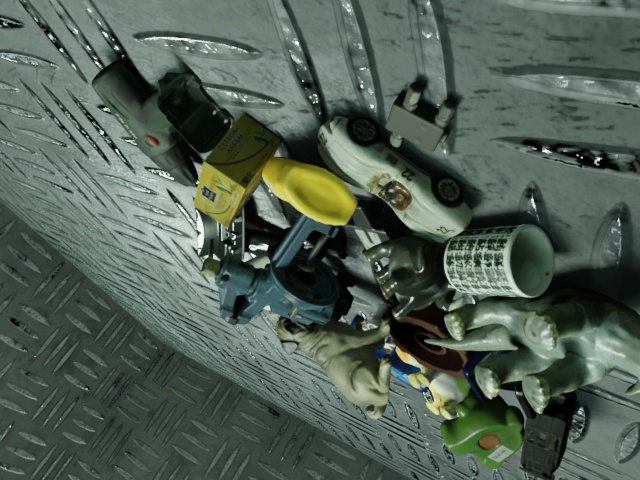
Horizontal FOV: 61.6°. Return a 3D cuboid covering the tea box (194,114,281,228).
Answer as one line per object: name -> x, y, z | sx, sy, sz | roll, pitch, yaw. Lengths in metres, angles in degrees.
tea box -> -0.125, -0.094, 0.781 | 0.068, 0.098, 0.169 | 34, 155, -4

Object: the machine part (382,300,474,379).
machine part -> 0.194, 0.162, 0.916 | 0.179, 0.056, 0.179 | 29, 153, 16

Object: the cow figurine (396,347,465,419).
cow figurine -> 0.221, 0.247, 1.025 | 0.167, 0.098, 0.068 | 57, 157, -5

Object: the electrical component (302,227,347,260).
electrical component -> -0.001, -0.003, 0.864 | 0.078, 0.045, 0.102 | 24, 154, 25

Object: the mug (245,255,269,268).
mug -> -0.095, 0.060, 1.046 | 0.107, 0.109, 0.081 | -31, 84, 25

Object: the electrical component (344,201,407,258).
electrical component -> 0.074, -0.023, 0.729 | 0.075, 0.048, 0.119 | 10, 147, 41

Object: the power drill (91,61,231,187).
power drill -> -0.219, -0.167, 0.800 | 0.207, 0.086, 0.231 | 14, 148, 53

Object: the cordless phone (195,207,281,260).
cordless phone -> -0.121, -0.024, 0.949 | 0.184, 0.089, 0.146 | 8, 124, 3

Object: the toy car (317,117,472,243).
toy car -> 0.083, -0.070, 0.618 | 0.202, 0.056, 0.073 | 34, 157, -3

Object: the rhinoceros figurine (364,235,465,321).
rhinoceros figurine -> 0.132, 0.047, 0.706 | 0.190, 0.112, 0.073 | 44, -162, -56

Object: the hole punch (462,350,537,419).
hole punch -> 0.273, 0.181, 0.780 | 0.092, 0.116, 0.142 | 4, 146, 39

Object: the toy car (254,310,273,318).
toy car -> -0.133, 0.134, 1.227 | 0.103, 0.109, 0.161 | 11, 162, 7

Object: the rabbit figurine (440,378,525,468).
rabbit figurine -> 0.277, 0.269, 0.921 | 0.121, 0.170, 0.159 | 20, 121, -12

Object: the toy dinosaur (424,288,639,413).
toy dinosaur -> 0.279, 0.107, 0.623 | 0.405, 0.192, 0.131 | -176, 75, -77

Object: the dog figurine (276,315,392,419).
dog figurine -> 0.018, 0.202, 0.895 | 0.191, 0.172, 0.121 | 2, 139, 0

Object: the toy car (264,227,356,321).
toy car -> -0.009, 0.062, 0.936 | 0.202, 0.089, 0.053 | 41, 146, -23

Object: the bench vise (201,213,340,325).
bench vise -> -0.050, 0.034, 0.799 | 0.223, 0.129, 0.240 | 29, 121, -12

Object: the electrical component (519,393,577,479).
electrical component -> 0.365, 0.293, 0.855 | 0.058, 0.115, 0.134 | 12, 105, 29

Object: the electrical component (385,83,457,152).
electrical component -> 0.101, -0.118, 0.546 | 0.063, 0.021, 0.094 | 30, 156, 6

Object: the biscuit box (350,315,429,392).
biscuit box -> 0.145, 0.235, 1.113 | 0.203, 0.063, 0.059 | 28, 155, 11
